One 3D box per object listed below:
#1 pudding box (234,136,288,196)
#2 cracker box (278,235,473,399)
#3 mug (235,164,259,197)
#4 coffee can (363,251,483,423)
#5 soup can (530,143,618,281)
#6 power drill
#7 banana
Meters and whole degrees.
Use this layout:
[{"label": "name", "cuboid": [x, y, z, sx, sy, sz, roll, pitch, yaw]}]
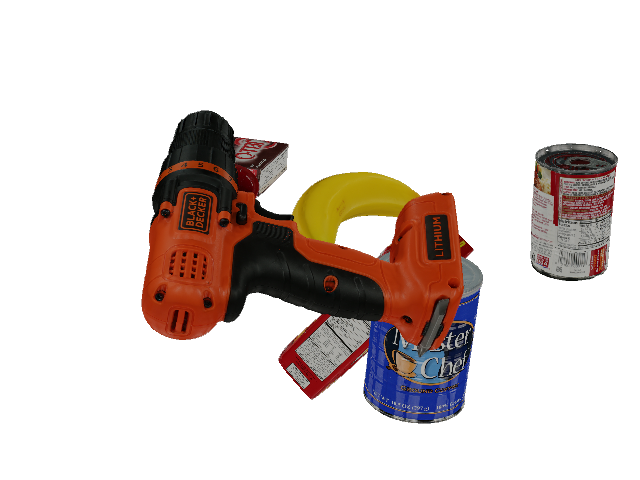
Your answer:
[{"label": "pudding box", "cuboid": [-0.096, -0.091, 1.271, 0.090, 0.039, 0.113, 8, 25, 13]}, {"label": "cracker box", "cuboid": [0.064, 0.075, 1.263, 0.214, 0.072, 0.164, -47, -7, 31]}, {"label": "mug", "cuboid": [-0.110, -0.022, 1.059, 0.117, 0.081, 0.093, 27, 51, 34]}, {"label": "coffee can", "cuboid": [0.098, 0.091, 1.040, 0.103, 0.140, 0.103, 4, 24, -2]}, {"label": "soup can", "cuboid": [0.217, -0.024, 0.918, 0.068, 0.102, 0.068, -2, 24, 1]}, {"label": "power drill", "cuboid": [-0.011, -0.006, 0.658, 0.187, 0.057, 0.184, 8, 44, -6]}, {"label": "banana", "cuboid": [0.024, -0.023, 0.857, 0.037, 0.069, 0.197, -35, 1, 32]}]
